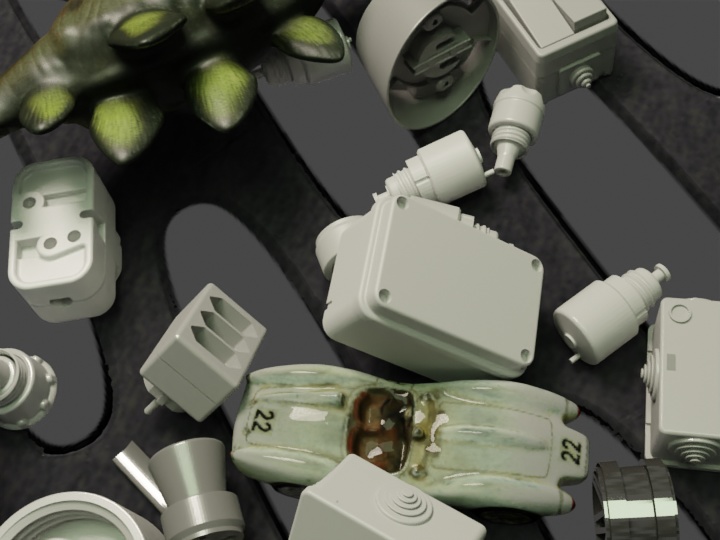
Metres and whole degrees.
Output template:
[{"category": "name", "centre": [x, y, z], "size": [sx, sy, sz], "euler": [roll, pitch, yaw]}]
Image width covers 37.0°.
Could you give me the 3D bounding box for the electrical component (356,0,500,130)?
[{"category": "electrical component", "centre": [0.047, -0.150, 0.721], "size": [0.099, 0.099, 0.064], "euler": [-27, 55, -8]}]

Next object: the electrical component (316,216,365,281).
[{"category": "electrical component", "centre": [0.000, 0.000, 0.672], "size": [0.045, 0.045, 0.055], "euler": [-21, 60, -4]}]

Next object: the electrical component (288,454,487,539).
[{"category": "electrical component", "centre": [0.010, 0.155, 0.556], "size": [0.100, 0.099, 0.048], "euler": [26, 30, 19]}]

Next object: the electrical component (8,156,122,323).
[{"category": "electrical component", "centre": [-0.190, -0.017, 0.699], "size": [0.054, 0.059, 0.095], "euler": [-9, 60, 3]}]

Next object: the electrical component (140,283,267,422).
[{"category": "electrical component", "centre": [-0.104, 0.059, 0.644], "size": [0.047, 0.077, 0.065], "euler": [41, 27, -10]}]

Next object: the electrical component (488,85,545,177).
[{"category": "electrical component", "centre": [0.102, -0.090, 0.715], "size": [0.035, 0.035, 0.061], "euler": [11, 66, 14]}]

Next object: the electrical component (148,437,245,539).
[{"category": "electrical component", "centre": [-0.091, 0.128, 0.602], "size": [0.045, 0.045, 0.055], "euler": [-19, 61, -3]}]

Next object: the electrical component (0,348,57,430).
[{"category": "electrical component", "centre": [-0.217, 0.068, 0.652], "size": [0.048, 0.062, 0.048], "euler": [-5, 66, 10]}]

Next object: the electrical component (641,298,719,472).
[{"category": "electrical component", "centre": [0.209, 0.065, 0.605], "size": [0.100, 0.048, 0.099], "euler": [4, 62, 10]}]

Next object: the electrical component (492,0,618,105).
[{"category": "electrical component", "centre": [0.133, -0.164, 0.737], "size": [0.062, 0.061, 0.096], "euler": [-25, 61, -7]}]

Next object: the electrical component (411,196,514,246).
[{"category": "electrical component", "centre": [0.057, -0.020, 0.679], "size": [0.078, 0.040, 0.040], "euler": [14, 63, 1]}]

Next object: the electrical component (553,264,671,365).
[{"category": "electrical component", "centre": [0.152, 0.023, 0.641], "size": [0.078, 0.040, 0.040], "euler": [-35, 62, -11]}]

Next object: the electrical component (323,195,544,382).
[{"category": "electrical component", "centre": [0.044, 0.015, 0.619], "size": [0.113, 0.057, 0.078], "euler": [23, 60, -22]}]

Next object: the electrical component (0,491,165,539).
[{"category": "electrical component", "centre": [-0.158, 0.174, 0.587], "size": [0.108, 0.060, 0.108], "euler": [-3, 61, 6]}]

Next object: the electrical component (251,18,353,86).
[{"category": "electrical component", "centre": [-0.041, -0.150, 0.764], "size": [0.078, 0.040, 0.040], "euler": [-20, 60, -3]}]

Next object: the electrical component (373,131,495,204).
[{"category": "electrical component", "centre": [0.046, -0.060, 0.702], "size": [0.078, 0.040, 0.040], "euler": [-24, 60, 4]}]
